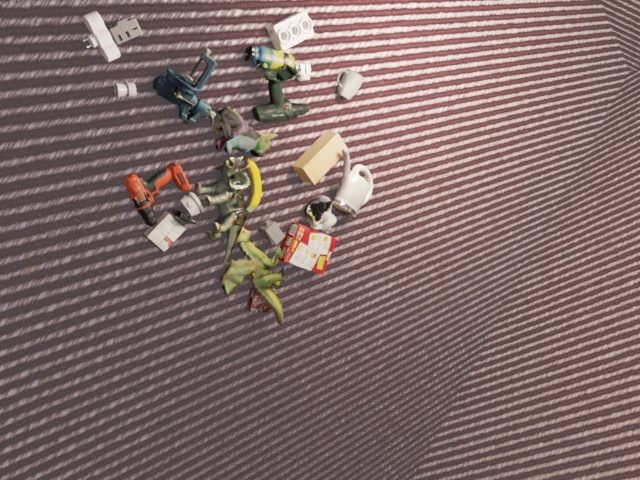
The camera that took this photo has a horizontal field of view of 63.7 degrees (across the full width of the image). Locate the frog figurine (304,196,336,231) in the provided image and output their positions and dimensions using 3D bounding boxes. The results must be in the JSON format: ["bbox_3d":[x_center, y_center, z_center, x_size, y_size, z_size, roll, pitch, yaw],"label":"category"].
[{"bbox_3d":[0.006,-0.106,2.104,0.158,0.123,0.138,40,66,-74],"label":"frog figurine"}]

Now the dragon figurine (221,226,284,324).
[{"bbox_3d":[-0.257,0.146,1.955,0.243,0.123,0.407,-6,99,-20],"label":"dragon figurine"}]

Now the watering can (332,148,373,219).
[{"bbox_3d":[0.122,-0.219,2.117,0.226,0.105,0.343,-63,147,-7],"label":"watering can"}]
